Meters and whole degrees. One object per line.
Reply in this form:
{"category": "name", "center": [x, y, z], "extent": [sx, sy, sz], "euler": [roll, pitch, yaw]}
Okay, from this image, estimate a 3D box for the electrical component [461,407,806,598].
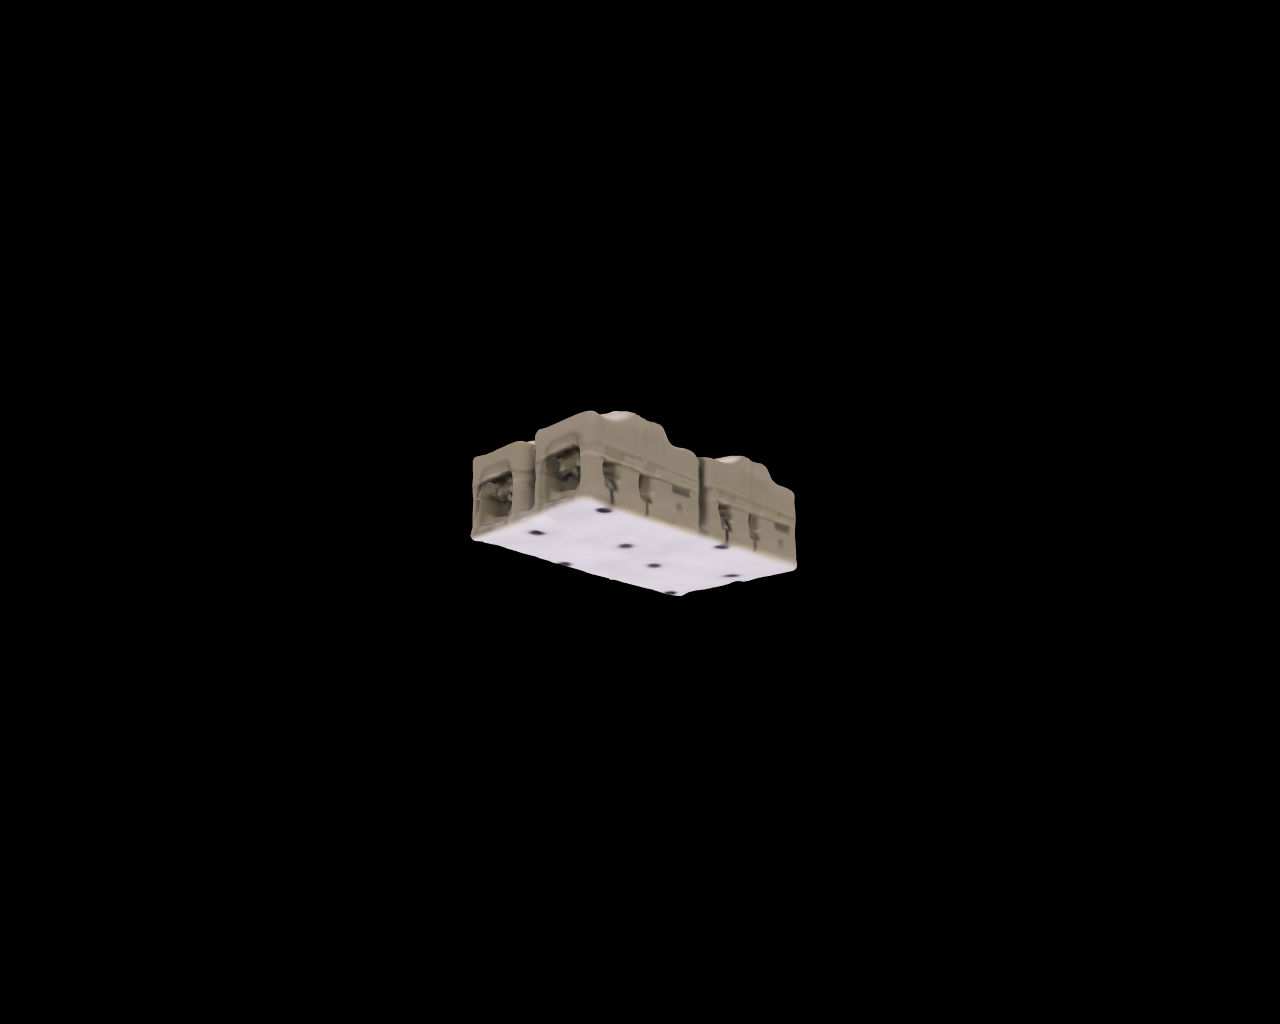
{"category": "electrical component", "center": [0.001, -0.003, 0.650], "extent": [0.105, 0.060, 0.186], "euler": [-17, -26, 41]}
